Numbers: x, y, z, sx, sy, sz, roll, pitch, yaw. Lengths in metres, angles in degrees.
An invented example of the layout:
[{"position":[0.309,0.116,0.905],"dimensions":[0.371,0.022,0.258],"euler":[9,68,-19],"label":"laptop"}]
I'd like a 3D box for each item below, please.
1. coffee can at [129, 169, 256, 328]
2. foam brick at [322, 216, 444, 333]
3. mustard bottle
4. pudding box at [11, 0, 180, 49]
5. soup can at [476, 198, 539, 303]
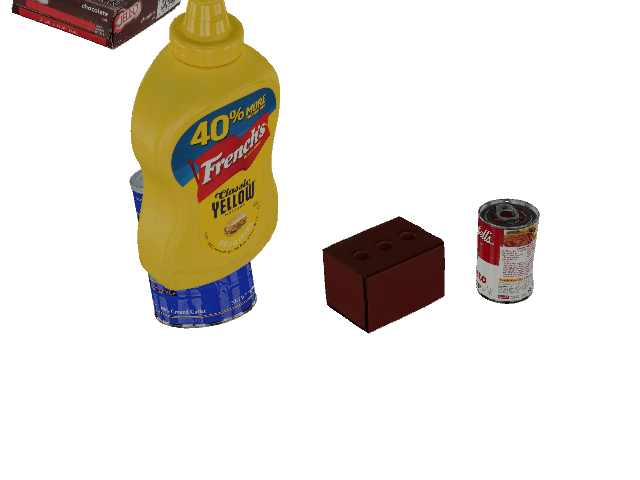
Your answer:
[{"position":[-0.121,0.000,1.028],"dimensions":[0.103,0.140,0.103],"euler":[-6,20,2],"label":"coffee can"},{"position":[0.048,0.025,0.800],"dimensions":[0.078,0.051,0.053],"euler":[-23,35,-30],"label":"foam brick"},{"position":[-0.067,-0.062,0.634],"dimensions":[0.096,0.192,0.058],"euler":[-30,53,-31],"label":"mustard bottle"},{"position":[-0.168,-0.194,0.821],"dimensions":[0.090,0.039,0.113],"euler":[22,34,12],"label":"pudding box"},{"position":[0.213,0.012,1.219],"dimensions":[0.068,0.102,0.068],"euler":[-2,30,1],"label":"soup can"}]
